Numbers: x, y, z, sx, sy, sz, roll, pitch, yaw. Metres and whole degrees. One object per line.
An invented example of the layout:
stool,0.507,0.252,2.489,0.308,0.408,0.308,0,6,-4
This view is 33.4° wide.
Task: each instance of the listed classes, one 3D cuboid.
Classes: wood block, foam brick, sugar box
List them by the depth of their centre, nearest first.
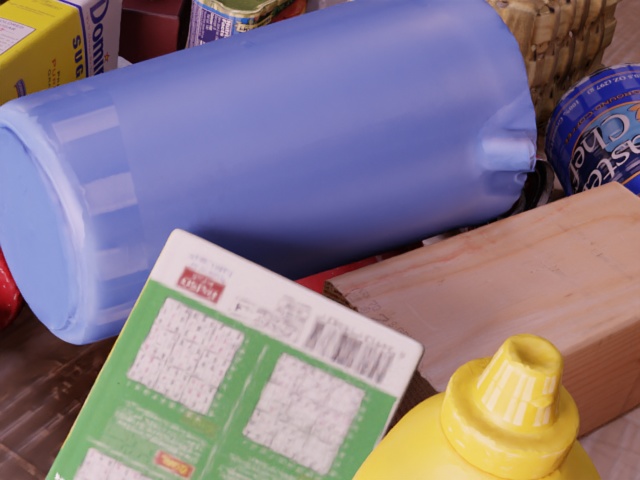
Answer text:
wood block,0.100,0.051,0.542,0.205,0.091,0.090,-17,46,-34
sugar box,-0.180,-0.101,0.666,0.048,0.093,0.176,20,37,10
foam brick,-0.126,-0.162,0.797,0.051,0.053,0.078,9,37,-4

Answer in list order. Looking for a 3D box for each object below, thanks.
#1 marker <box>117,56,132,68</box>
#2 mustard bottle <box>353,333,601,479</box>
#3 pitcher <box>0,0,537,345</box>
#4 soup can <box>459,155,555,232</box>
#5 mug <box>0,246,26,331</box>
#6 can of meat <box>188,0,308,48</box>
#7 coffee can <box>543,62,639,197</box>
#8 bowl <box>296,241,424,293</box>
marker,-0.103,-0.095,0.741,0.121,0.020,0.020,32,41,26
mustard bottle,0.046,0.107,0.364,0.096,0.192,0.058,-8,40,-25
pitcher,-0.032,-0.042,0.515,0.242,0.149,0.145,-19,76,-31
soup can,0.091,-0.048,0.691,0.068,0.068,0.102,-18,45,-34
mug,-0.187,-0.010,0.541,0.117,0.093,0.081,27,40,-11
can of meat,-0.053,-0.147,0.771,0.057,0.084,0.101,27,39,19
coffee can,0.210,-0.034,0.676,0.102,0.103,0.140,4,37,-11
bowl,-0.004,0.001,0.611,0.162,0.055,0.162,8,37,-6
